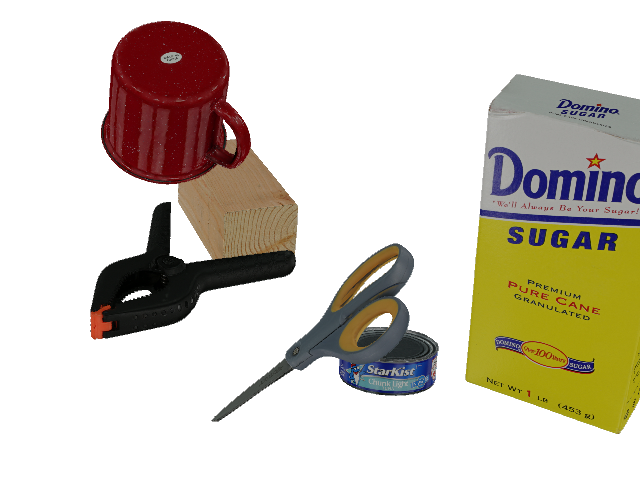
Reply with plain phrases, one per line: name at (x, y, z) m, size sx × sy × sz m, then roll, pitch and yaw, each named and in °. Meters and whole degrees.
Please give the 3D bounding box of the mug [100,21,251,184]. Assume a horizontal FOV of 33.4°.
mug at (-0.099, -0.094, 0.759) m, size 0.117 × 0.093 × 0.082 m, roll 35°, pitch -34°, yaw 13°

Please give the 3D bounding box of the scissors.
scissors at (-0.005, 0.085, 0.735) m, size 0.016 × 0.202 × 0.096 m, roll 36°, pitch 16°, yaw -26°

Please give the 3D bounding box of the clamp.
clamp at (-0.147, 0.028, 0.998) m, size 0.165 × 0.036 × 0.209 m, roll 25°, pitch 36°, yaw 30°

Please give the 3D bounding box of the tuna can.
tuna can at (0.059, 0.104, 0.928) m, size 0.086 × 0.034 × 0.086 m, roll 3°, pitch 14°, yaw -1°

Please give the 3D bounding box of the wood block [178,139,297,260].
wood block at (-0.106, -0.044, 1.319) m, size 0.090 × 0.090 × 0.206 m, roll -7°, pitch 30°, yaw -21°

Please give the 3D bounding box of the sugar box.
sugar box at (0.128, 0.010, 0.550) m, size 0.093 × 0.176 × 0.048 m, roll 16°, pitch 40°, yaw 25°
